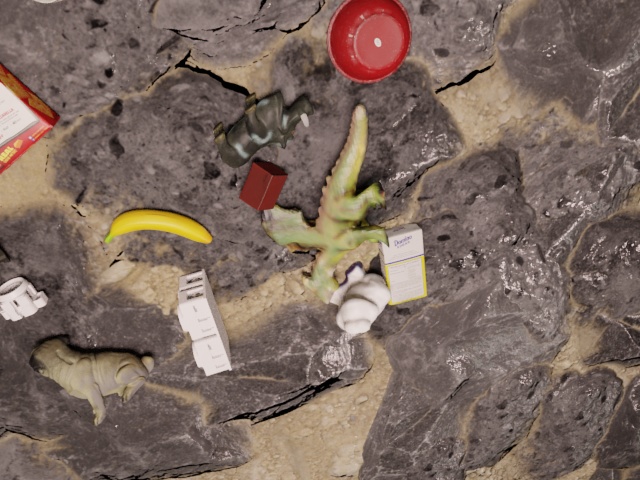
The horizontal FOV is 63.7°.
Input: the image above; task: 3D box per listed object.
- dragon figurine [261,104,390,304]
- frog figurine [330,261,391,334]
[{"bbox_3d":[0.003,-0.051,1.011,0.243,0.124,0.402,-12,118,0],"label":"dragon figurine"},{"bbox_3d":[0.092,0.143,1.093,0.137,0.162,0.120,-34,122,4],"label":"frog figurine"}]
